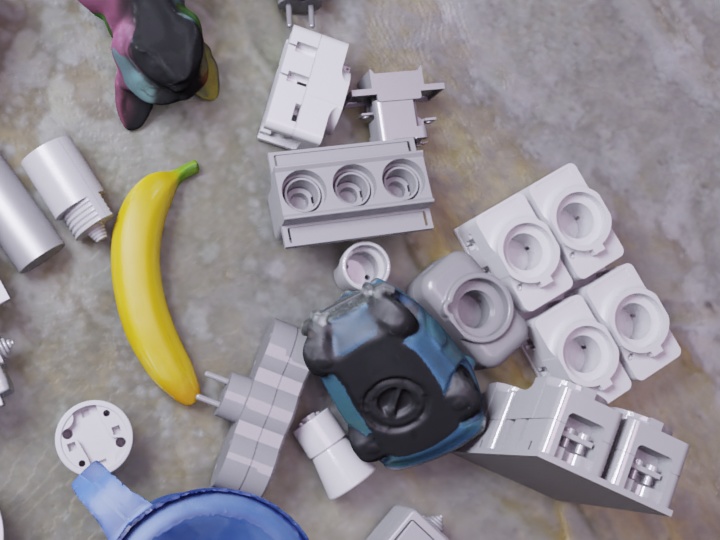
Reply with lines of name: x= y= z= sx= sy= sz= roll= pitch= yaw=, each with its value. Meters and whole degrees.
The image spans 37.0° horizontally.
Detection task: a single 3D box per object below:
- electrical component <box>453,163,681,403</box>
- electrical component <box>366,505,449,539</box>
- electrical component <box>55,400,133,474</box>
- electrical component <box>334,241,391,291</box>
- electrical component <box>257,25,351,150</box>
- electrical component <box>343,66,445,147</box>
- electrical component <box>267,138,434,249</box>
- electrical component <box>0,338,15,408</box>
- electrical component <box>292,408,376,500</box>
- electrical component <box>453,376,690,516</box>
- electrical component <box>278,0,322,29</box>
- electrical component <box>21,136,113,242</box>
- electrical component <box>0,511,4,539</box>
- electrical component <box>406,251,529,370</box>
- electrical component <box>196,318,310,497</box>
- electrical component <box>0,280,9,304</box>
electrical component: x=0.177 y=0.017 z=0.908 sx=0.105 sy=0.060 sz=0.186 roll=-30 pitch=90 yaw=-16
electrical component: x=0.037 y=0.230 z=0.840 sx=0.062 sy=0.061 sz=0.096 roll=44 pitch=74 yaw=-4
electrical component: x=-0.199 y=0.126 z=0.805 sx=0.055 sy=0.047 sz=0.055 roll=2 pitch=81 yaw=-14
electrical component: x=0.000 y=0.000 z=0.874 sx=0.040 sy=0.046 sz=0.040 roll=2 pitch=81 yaw=-14
electrical component: x=-0.043 y=-0.145 z=0.883 sx=0.056 sy=0.050 sz=0.089 roll=17 pitch=78 yaw=-11
electrical component: x=0.029 y=-0.134 z=0.904 sx=0.081 sy=0.042 sz=0.063 roll=-7 pitch=85 yaw=-14
electrical component: x=-0.010 y=-0.058 z=0.868 sx=0.121 sy=0.063 sz=0.078 roll=-8 pitch=75 yaw=-15
electrical component: x=-0.293 y=0.082 z=0.780 sx=0.096 sy=0.062 sz=0.061 roll=-26 pitch=89 yaw=-16
electrical component: x=-0.023 y=0.142 z=0.850 sx=0.044 sy=0.044 sz=0.065 roll=-33 pitch=86 yaw=-16
electrical component: x=0.154 y=0.132 z=0.819 sx=0.105 sy=0.186 sz=0.060 roll=25 pitch=77 yaw=-9
electrical component: x=-0.051 y=-0.240 z=0.899 sx=0.077 sy=0.043 sz=0.079 roll=-1 pitch=82 yaw=-14
electrical component: x=-0.221 y=-0.058 z=0.829 sx=0.043 sy=0.043 sz=0.081 roll=-32 pitch=90 yaw=-16
electrical component: x=-0.306 y=0.189 z=0.761 sx=0.108 sy=0.060 sz=0.108 roll=2 pitch=81 yaw=-14
electrical component: x=0.089 y=0.034 z=0.884 sx=0.054 sy=0.059 sz=0.095 roll=-41 pitch=93 yaw=-16
electrical component: x=-0.089 y=0.101 z=0.833 sx=0.074 sy=0.052 sz=0.138 roll=22 pitch=76 yaw=-10
electrical component: x=-0.343 y=0.015 z=0.774 sx=0.150 sy=0.062 sz=0.089 roll=-28 pitch=99 yaw=-16
